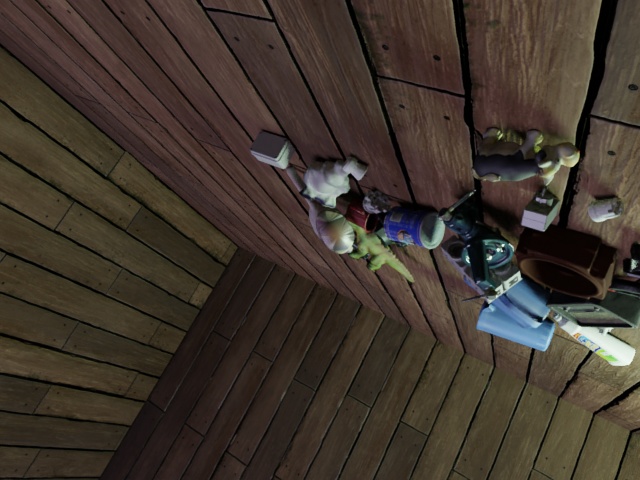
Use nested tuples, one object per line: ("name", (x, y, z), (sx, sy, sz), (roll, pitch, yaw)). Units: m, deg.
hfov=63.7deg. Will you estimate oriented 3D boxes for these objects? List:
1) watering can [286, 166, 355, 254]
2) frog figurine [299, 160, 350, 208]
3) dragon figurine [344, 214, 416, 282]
("watering can", (0.005, -0.083, 1.655), (0.344, 0.104, 0.227), (52, -179, -17))
("frog figurine", (0.027, -0.184, 1.490), (0.138, 0.125, 0.156), (36, 131, 7))
("dragon figurine", (0.227, 0.023, 1.819), (0.409, 0.124, 0.240), (31, 159, -10))
